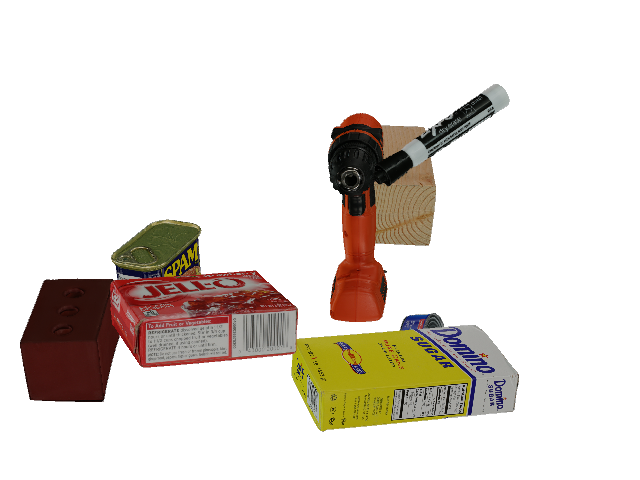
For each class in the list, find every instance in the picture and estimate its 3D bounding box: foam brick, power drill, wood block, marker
[{"bbox_3d":[-0.174,0.069,0.748,0.053,0.051,0.078,0,31,-1],"label":"foam brick"},{"bbox_3d":[0.037,-0.019,1.040,0.057,0.188,0.184,3,20,6],"label":"power drill"},{"bbox_3d":[0.106,-0.081,1.488,0.091,0.090,0.206,3,28,-1],"label":"wood block"},{"bbox_3d":[0.088,-0.077,0.782,0.121,0.020,0.020,-35,11,-16],"label":"marker"}]

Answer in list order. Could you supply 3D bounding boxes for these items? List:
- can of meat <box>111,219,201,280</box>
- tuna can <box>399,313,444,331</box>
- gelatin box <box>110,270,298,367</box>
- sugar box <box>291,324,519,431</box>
[{"bbox_3d":[-0.156,0.039,1.042,0.057,0.084,0.102,9,27,19],"label":"can of meat"},{"bbox_3d":[0.121,0.129,1.250,0.034,0.086,0.086,-5,-2,24],"label":"tuna can"},{"bbox_3d":[-0.066,0.041,0.588,0.089,0.030,0.073,-3,15,-21],"label":"gelatin box"},{"bbox_3d":[0.071,0.115,0.920,0.176,0.048,0.093,-6,26,-15],"label":"sugar box"}]
